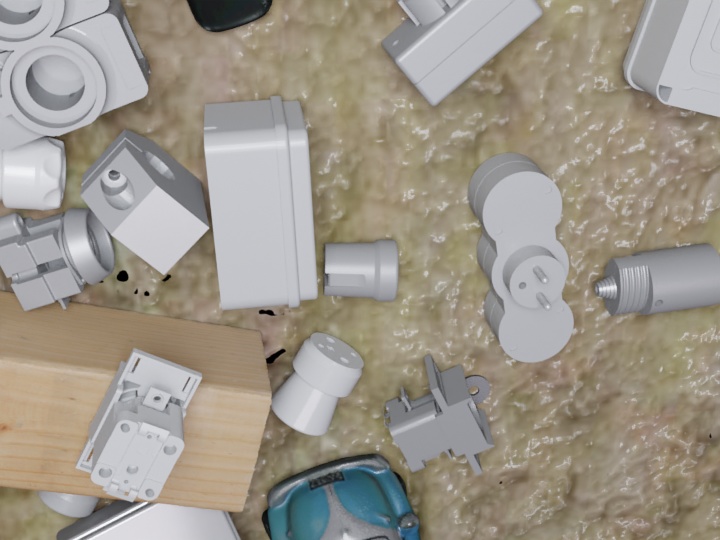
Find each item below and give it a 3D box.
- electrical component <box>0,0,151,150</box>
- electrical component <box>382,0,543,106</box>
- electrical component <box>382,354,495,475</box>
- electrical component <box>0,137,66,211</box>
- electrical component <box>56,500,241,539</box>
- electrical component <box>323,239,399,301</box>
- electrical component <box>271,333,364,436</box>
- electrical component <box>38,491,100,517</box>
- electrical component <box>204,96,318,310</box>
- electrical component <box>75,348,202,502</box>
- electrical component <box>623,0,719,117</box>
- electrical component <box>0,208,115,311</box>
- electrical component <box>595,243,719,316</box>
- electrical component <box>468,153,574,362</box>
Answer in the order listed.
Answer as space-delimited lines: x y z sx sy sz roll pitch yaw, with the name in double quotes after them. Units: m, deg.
-0.183 -0.151 0.575 0.089 0.061 0.150 -21 117 0 "electrical component"
0.047 -0.154 0.625 0.083 0.047 0.075 -40 115 9 "electrical component"
0.053 0.106 0.750 0.064 0.042 0.081 -24 116 9 "electrical component"
-0.204 -0.057 0.625 0.062 0.043 0.043 3 114 -10 "electrical component"
-0.133 0.203 0.724 0.109 0.056 0.108 -26 97 -17 "electrical component"
0.000 0.000 0.694 0.046 0.040 0.040 1 115 -4 "electrical component"
-0.028 0.076 0.720 0.045 0.045 0.055 24 108 -20 "electrical component"
-0.188 0.136 0.722 0.040 0.040 0.046 25 102 -20 "electrical component"
-0.059 -0.040 0.642 0.057 0.078 0.113 -5 116 -5 "electrical component"
-0.123 0.090 0.597 0.042 0.063 0.081 23 107 -20 "electrical component"
0.217 -0.154 0.651 0.078 0.057 0.113 10 112 -15 "electrical component"
-0.183 -0.009 0.651 0.055 0.048 0.066 -17 117 6 "electrical component"
0.200 0.008 0.732 0.081 0.043 0.043 -7 116 -7 "electrical component"
0.109 0.000 0.694 0.052 0.073 0.138 -13 116 -4 "electrical component"
